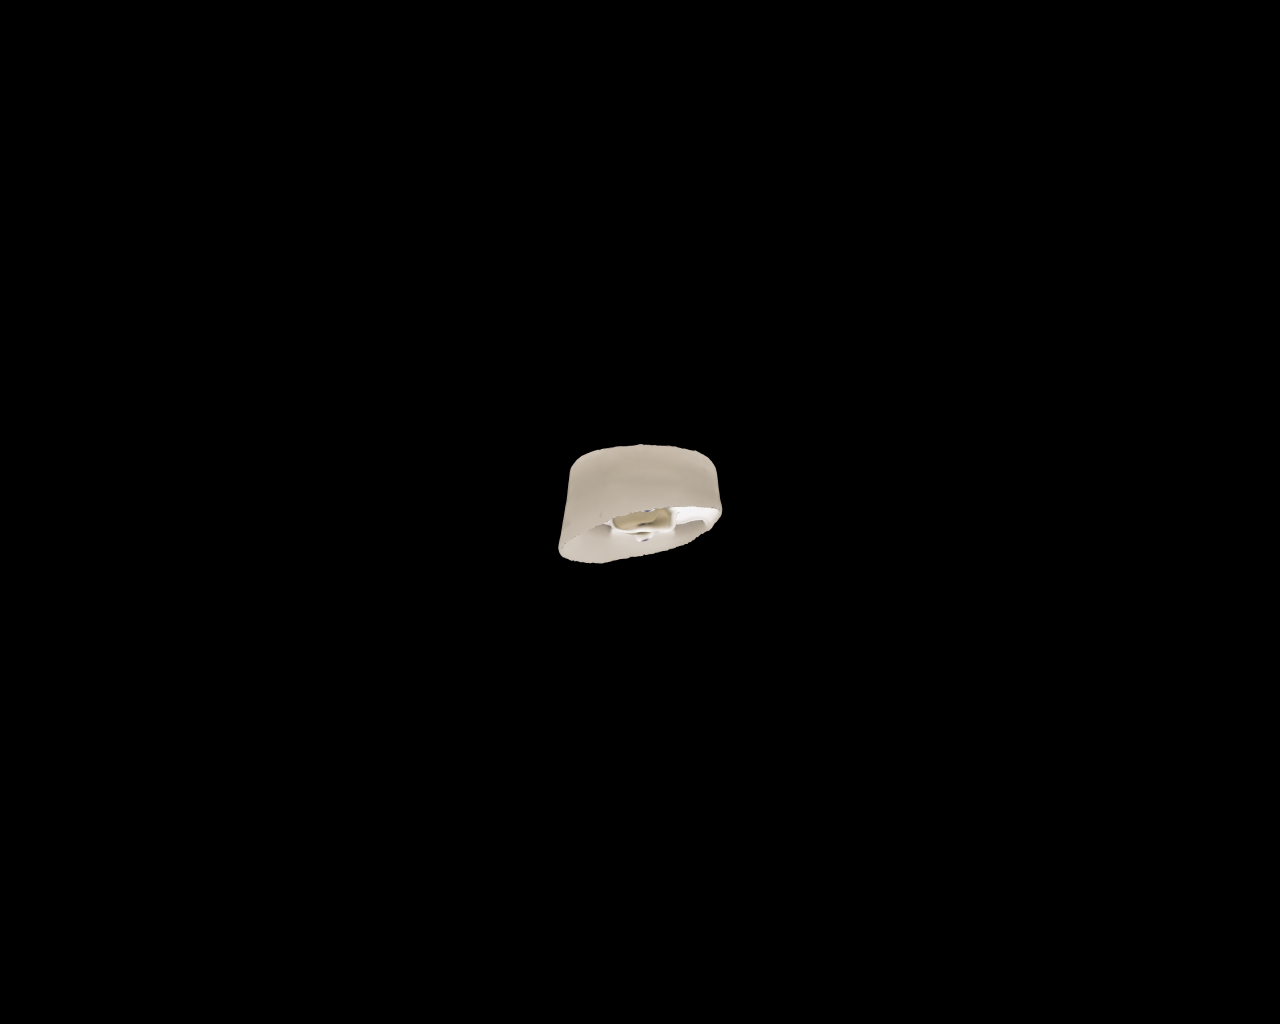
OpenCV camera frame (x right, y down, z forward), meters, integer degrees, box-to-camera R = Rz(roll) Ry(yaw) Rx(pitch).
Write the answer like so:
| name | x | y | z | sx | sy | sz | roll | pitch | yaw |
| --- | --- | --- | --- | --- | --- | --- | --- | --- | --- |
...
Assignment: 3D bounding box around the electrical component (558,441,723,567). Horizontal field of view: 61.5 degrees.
| name | x | y | z | sx | sy | sz | roll | pitch | yaw |
| --- | --- | --- | --- | --- | --- | --- | --- | --- | --- |
| electrical component | 0.001 | -0.003 | 0.650 | 0.099 | 0.064 | 0.099 | 0 | -18 | 0 |
